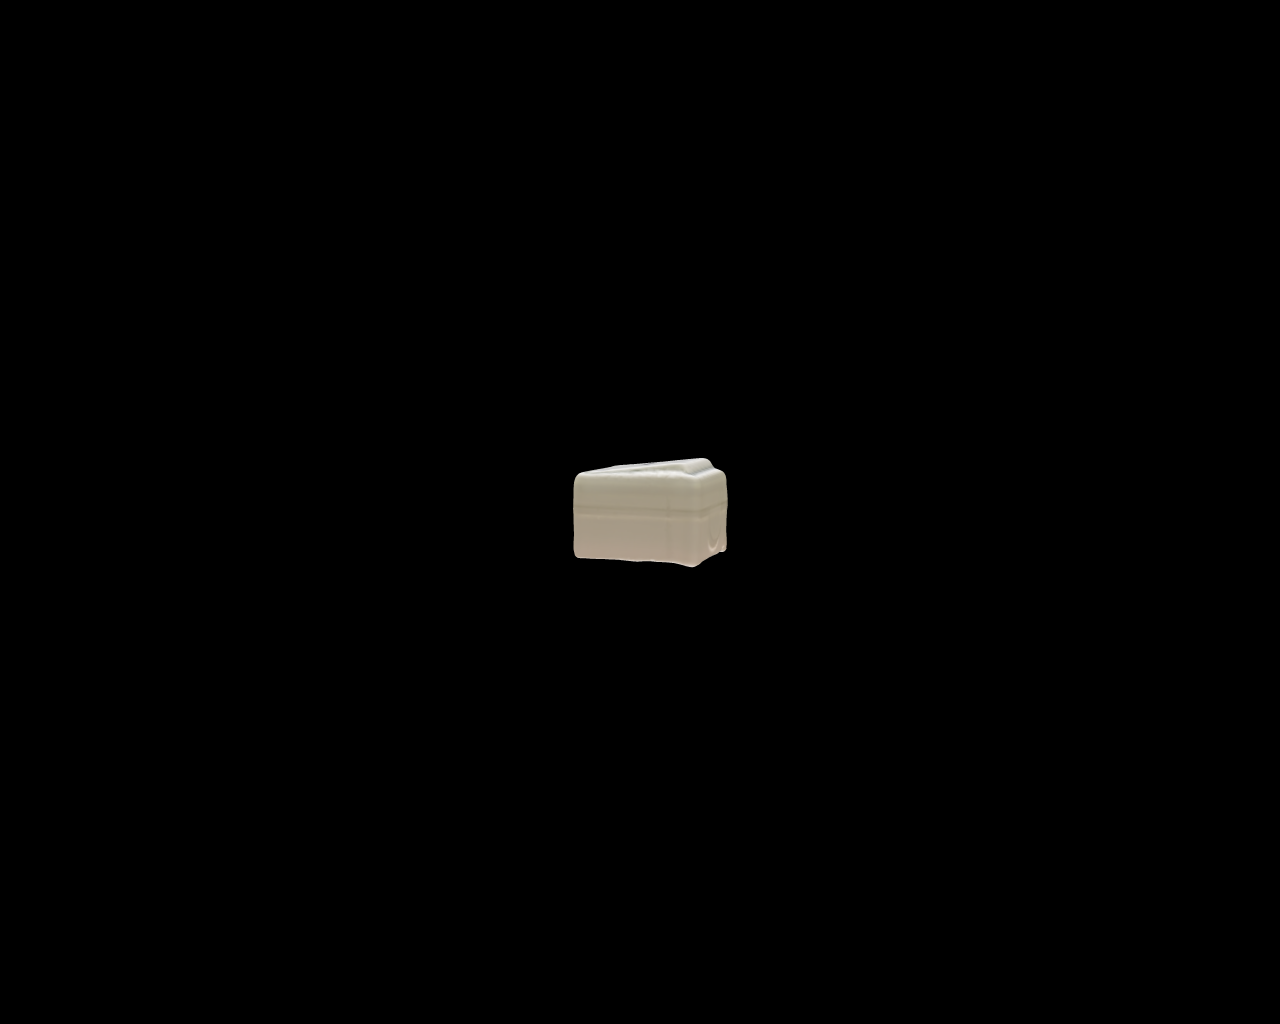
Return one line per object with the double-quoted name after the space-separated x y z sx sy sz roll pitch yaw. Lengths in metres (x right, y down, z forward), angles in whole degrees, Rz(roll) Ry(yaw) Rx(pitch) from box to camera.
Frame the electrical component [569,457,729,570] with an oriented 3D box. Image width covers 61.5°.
0.001 -0.003 0.650 0.096 0.061 0.062 3 8 22 "electrical component"
